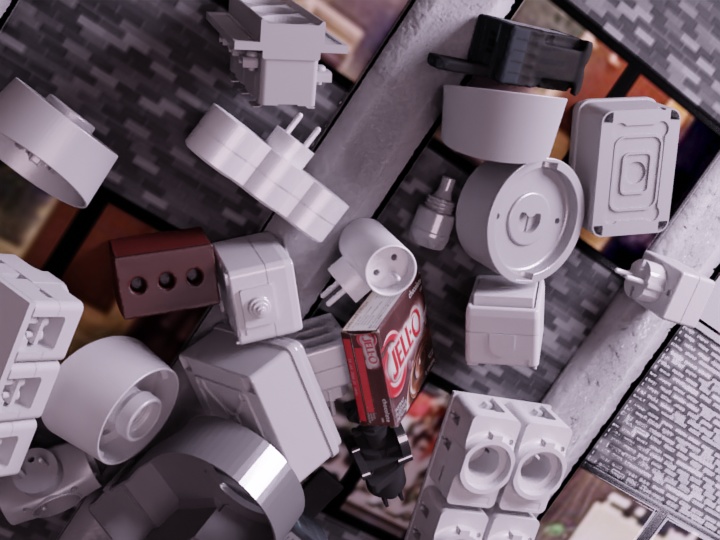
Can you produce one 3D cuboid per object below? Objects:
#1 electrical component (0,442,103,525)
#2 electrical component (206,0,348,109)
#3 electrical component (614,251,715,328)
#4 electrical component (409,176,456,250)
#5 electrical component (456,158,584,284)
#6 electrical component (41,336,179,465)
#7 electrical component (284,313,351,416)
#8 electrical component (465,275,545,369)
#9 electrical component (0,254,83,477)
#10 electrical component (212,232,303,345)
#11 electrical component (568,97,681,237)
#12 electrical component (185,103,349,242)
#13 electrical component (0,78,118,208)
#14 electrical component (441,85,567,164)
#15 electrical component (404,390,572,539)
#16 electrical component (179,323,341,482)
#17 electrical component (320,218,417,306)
[{"bbox_3d":[-0.257,0.167,0.868,0.077,0.044,0.079,-23,157,-9],"label":"electrical component"},{"bbox_3d":[-0.064,-0.160,0.783,0.079,0.121,0.063,-1,112,-17],"label":"electrical component"},{"bbox_3d":[0.268,0.013,0.982,0.077,0.065,0.047,16,103,-22],"label":"electrical component"},{"bbox_3d":[0.066,-0.050,0.913,0.035,0.035,0.061,15,101,-22],"label":"electrical component"},{"bbox_3d":[0.131,-0.048,0.915,0.108,0.060,0.108,-12,113,-31],"label":"electrical component"},{"bbox_3d":[-0.195,0.104,0.859,0.099,0.064,0.099,-46,155,-29],"label":"electrical component"},{"bbox_3d":[-0.031,0.087,0.913,0.047,0.065,0.076,-16,113,-12],"label":"electrical component"},{"bbox_3d":[0.128,0.037,0.935,0.062,0.096,0.061,3,111,12],"label":"electrical component"},{"bbox_3d":[-0.278,0.071,0.811,0.062,0.089,0.150,4,112,-60],"label":"electrical component"},{"bbox_3d":[-0.079,0.014,0.855,0.061,0.096,0.061,-13,112,-13],"label":"electrical component"},{"bbox_3d":[0.226,-0.091,0.937,0.078,0.057,0.113,-5,110,-16],"label":"electrical component"},{"bbox_3d":[-0.061,-0.089,0.848,0.138,0.052,0.073,36,95,-25],"label":"electrical component"},{"bbox_3d":[-0.226,-0.089,0.772,0.099,0.099,0.064,39,88,-25],"label":"electrical component"},{"bbox_3d":[0.114,-0.124,0.866,0.099,0.099,0.064,0,115,-18],"label":"electrical component"},{"bbox_3d":[0.118,0.216,1.011,0.105,0.060,0.186,11,105,-21],"label":"electrical component"},{"bbox_3d":[-0.082,0.107,0.876,0.056,0.109,0.108,-36,119,-31],"label":"electrical component"},{"bbox_3d":[0.000,0.000,0.885,0.079,0.077,0.043,-41,116,0],"label":"electrical component"}]
